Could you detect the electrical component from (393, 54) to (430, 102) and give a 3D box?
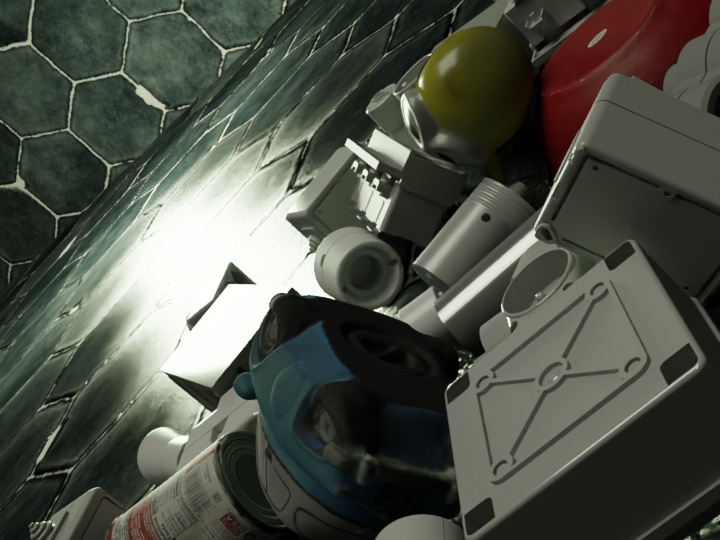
[{"bbox_3d":[0.064,-0.129,0.852,0.043,0.077,0.079,-47,17,0],"label":"electrical component"}]

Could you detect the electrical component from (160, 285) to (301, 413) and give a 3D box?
[{"bbox_3d":[-0.080,0.064,0.794,0.089,0.062,0.150,-52,18,-15],"label":"electrical component"}]

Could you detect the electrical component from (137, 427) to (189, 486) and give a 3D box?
[{"bbox_3d":[-0.131,0.139,0.790,0.065,0.044,0.044,-9,41,56],"label":"electrical component"}]

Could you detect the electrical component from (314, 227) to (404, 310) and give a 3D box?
[{"bbox_3d":[0.000,0.000,0.762,0.055,0.055,0.047,-49,21,-5],"label":"electrical component"}]

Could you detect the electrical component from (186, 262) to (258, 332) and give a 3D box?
[{"bbox_3d":[-0.134,0.043,0.992,0.077,0.047,0.065,-37,20,28],"label":"electrical component"}]

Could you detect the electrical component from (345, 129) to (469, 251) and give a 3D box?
[{"bbox_3d":[0.031,-0.059,0.786,0.121,0.079,0.063,-127,58,-72],"label":"electrical component"}]

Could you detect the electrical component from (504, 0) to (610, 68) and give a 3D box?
[{"bbox_3d":[0.172,-0.215,0.806,0.121,0.063,0.078,-35,21,35],"label":"electrical component"}]

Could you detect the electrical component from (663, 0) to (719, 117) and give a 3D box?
[{"bbox_3d":[0.179,-0.093,0.542,0.138,0.052,0.074,-56,19,-25],"label":"electrical component"}]

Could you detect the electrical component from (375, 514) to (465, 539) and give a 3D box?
[{"bbox_3d":[0.026,0.138,0.417,0.043,0.043,0.081,-41,18,18],"label":"electrical component"}]

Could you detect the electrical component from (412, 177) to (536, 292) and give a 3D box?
[{"bbox_3d":[0.074,-0.020,0.648,0.081,0.043,0.043,-50,18,-8],"label":"electrical component"}]

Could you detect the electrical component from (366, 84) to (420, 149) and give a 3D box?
[{"bbox_3d":[0.037,-0.128,0.930,0.044,0.065,0.044,-40,20,17],"label":"electrical component"}]

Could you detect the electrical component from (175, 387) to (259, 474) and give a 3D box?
[{"bbox_3d":[-0.068,0.109,0.682,0.095,0.054,0.059,-39,19,23],"label":"electrical component"}]

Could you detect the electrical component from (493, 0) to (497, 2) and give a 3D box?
[{"bbox_3d":[0.143,-0.234,0.945,0.040,0.046,0.040,-42,18,17],"label":"electrical component"}]

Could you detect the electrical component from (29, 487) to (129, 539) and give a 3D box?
[{"bbox_3d":[-0.164,0.184,0.673,0.061,0.096,0.061,-36,20,32],"label":"electrical component"}]

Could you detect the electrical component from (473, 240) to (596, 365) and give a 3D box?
[{"bbox_3d":[0.084,0.030,0.513,0.079,0.044,0.077,-39,19,24],"label":"electrical component"}]

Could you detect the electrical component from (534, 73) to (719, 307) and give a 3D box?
[{"bbox_3d":[0.134,-0.033,0.462,0.061,0.096,0.061,-60,-8,-37],"label":"electrical component"}]

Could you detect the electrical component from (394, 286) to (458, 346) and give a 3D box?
[{"bbox_3d":[0.030,0.040,0.627,0.065,0.044,0.044,-37,19,14],"label":"electrical component"}]

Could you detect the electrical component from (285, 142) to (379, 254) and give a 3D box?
[{"bbox_3d":[-0.016,-0.050,0.892,0.096,0.062,0.061,-52,18,-16],"label":"electrical component"}]

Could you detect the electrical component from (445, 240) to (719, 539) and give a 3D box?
[{"bbox_3d":[0.092,0.057,0.415,0.109,0.056,0.108,-42,18,17],"label":"electrical component"}]
